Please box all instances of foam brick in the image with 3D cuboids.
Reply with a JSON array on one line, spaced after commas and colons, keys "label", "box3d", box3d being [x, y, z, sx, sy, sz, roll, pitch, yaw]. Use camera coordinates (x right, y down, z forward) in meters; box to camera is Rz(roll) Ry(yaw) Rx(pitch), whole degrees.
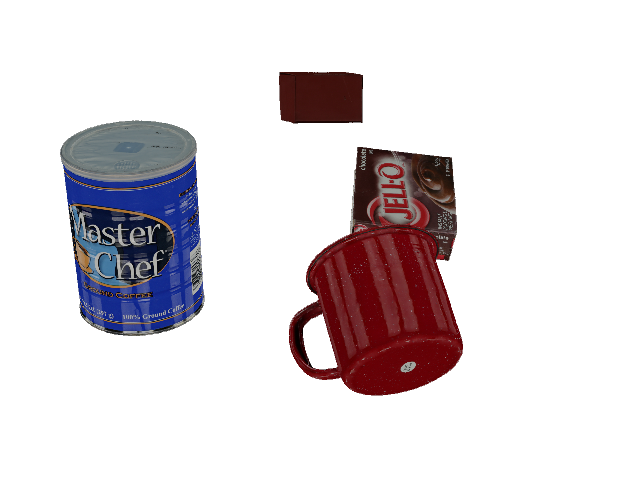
[{"label": "foam brick", "box3d": [0.000, -0.151, 1.124, 0.078, 0.051, 0.053, -3, 12, -19]}]

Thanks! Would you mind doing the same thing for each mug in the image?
[{"label": "mug", "box3d": [0.033, 0.053, 0.701, 0.117, 0.081, 0.093, -23, -32, 12]}]

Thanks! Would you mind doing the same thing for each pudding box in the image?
[{"label": "pudding box", "box3d": [0.073, -0.034, 0.955, 0.090, 0.039, 0.113, 7, 39, -2]}]

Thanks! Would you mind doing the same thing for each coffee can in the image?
[{"label": "coffee can", "box3d": [-0.146, -0.011, 0.843, 0.103, 0.140, 0.103, 0, 28, 0]}]
